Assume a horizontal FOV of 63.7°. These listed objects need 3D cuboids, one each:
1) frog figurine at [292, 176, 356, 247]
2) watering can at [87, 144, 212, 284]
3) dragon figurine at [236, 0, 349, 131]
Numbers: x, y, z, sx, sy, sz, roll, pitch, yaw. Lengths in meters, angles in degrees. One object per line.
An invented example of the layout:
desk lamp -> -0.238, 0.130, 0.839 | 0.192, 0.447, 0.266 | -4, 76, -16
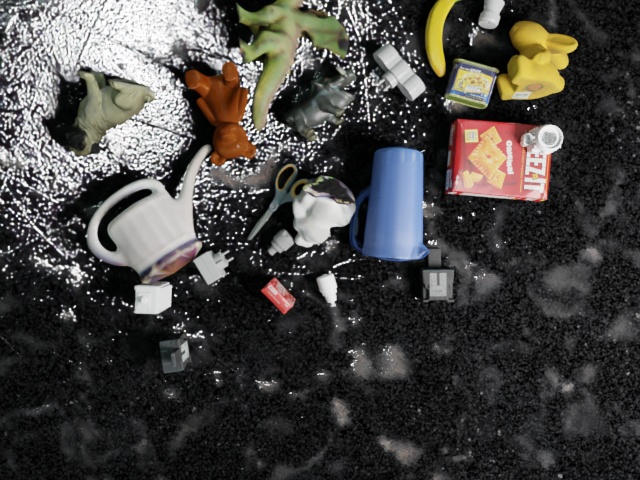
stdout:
frog figurine -> 0.004, -0.058, 1.158 | 0.137, 0.156, 0.126 | 7, 40, -15
watering can -> -0.345, -0.049, 1.156 | 0.349, 0.225, 0.103 | -35, -2, -7
dragon figurine -> -0.054, -0.436, 1.129 | 0.243, 0.414, 0.121 | -8, -12, -4
